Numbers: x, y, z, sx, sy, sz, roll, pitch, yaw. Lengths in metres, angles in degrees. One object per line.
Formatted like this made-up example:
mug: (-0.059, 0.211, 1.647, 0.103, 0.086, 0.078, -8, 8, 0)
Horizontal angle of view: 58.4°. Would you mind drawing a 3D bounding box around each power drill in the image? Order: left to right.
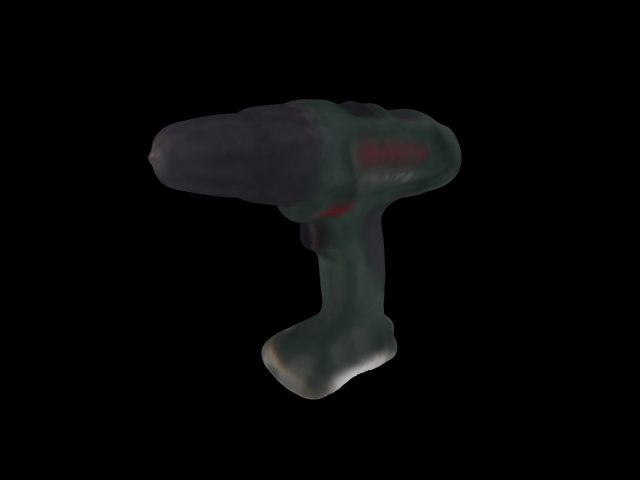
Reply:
power drill: (0.004, 0.001, 0.400, 0.230, 0.208, 0.075, -22, 36, -33)
